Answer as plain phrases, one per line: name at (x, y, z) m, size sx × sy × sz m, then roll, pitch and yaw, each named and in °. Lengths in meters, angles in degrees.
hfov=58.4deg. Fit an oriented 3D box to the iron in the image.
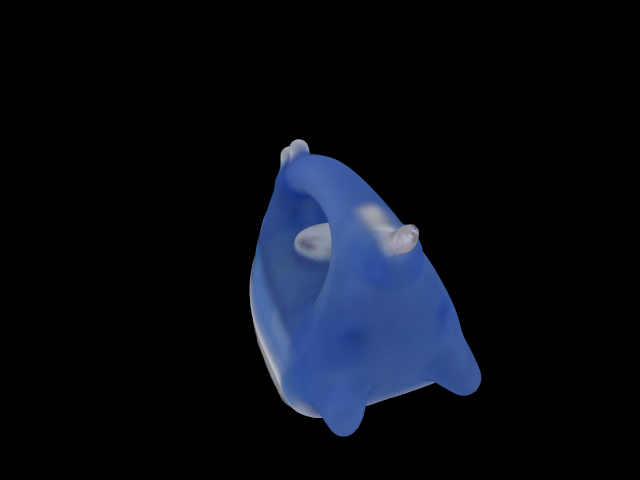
iron at (0.004, 0.001, 0.400) m, size 0.119 × 0.141 × 0.257 m, roll -12°, pitch 33°, yaw -19°
